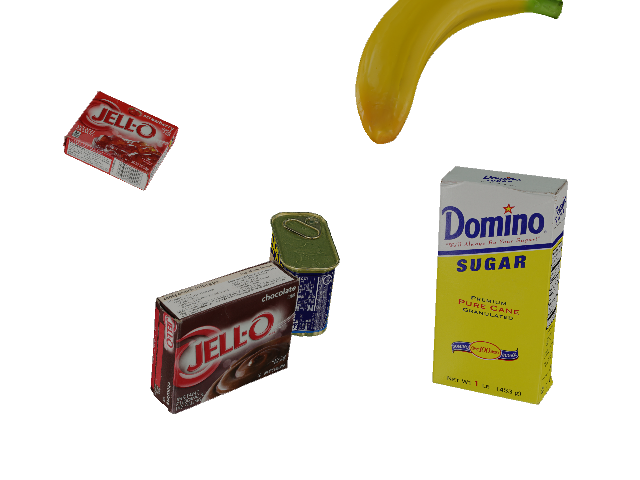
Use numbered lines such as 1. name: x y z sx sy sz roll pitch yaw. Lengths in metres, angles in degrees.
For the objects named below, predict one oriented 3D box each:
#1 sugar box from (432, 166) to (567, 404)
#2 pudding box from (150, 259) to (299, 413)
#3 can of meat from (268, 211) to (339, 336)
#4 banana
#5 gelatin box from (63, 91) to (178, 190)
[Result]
1. sugar box: 0.139 0.035 0.842 0.093 0.176 0.048 8 23 24
2. pudding box: -0.073 0.072 0.818 0.113 0.090 0.039 -20 44 -36
3. can of meat: -0.020 0.033 1.054 0.057 0.084 0.102 -1 33 -12
4. banana: 0.071 -0.124 0.639 0.070 0.037 0.197 33 52 24
5. gelatin box: -0.194 -0.099 1.040 0.089 0.073 0.030 25 -42 -2
